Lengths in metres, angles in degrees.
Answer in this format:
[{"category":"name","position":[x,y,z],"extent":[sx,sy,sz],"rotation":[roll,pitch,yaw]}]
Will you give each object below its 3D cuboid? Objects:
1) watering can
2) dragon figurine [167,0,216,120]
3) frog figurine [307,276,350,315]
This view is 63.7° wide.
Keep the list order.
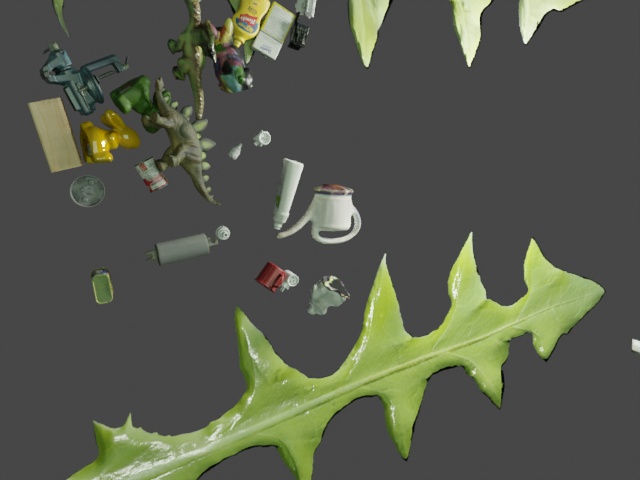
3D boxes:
[{"category":"watering can","position":[0.006,-0.096,1.910],"extent":[0.348,0.104,0.223],"rotation":[1,96,-28]},{"category":"dragon figurine","position":[-0.383,-0.581,1.616],"extent":[0.123,0.243,0.407],"rotation":[-15,101,-25]},{"category":"frog figurine","position":[0.021,0.220,1.979],"extent":[0.136,0.125,0.157],"rotation":[21,125,-33]}]
